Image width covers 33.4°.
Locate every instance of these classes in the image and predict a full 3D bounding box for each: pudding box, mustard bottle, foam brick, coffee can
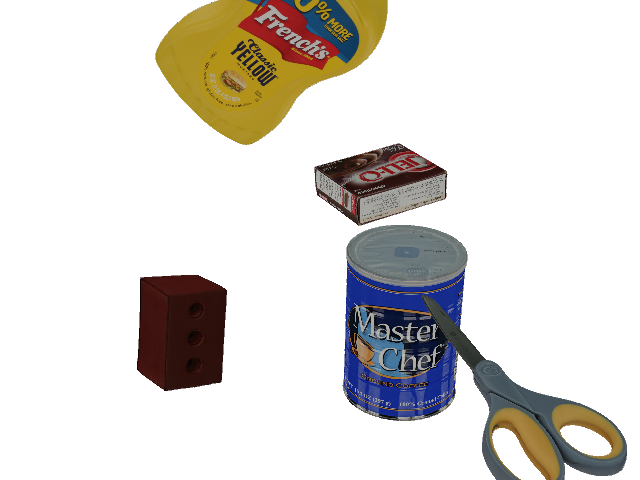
[{"bbox_3d":[0.063,-0.061,1.126,0.113,0.039,0.090,-19,32,-24],"label":"pudding box"},{"bbox_3d":[-0.014,-0.145,0.697,0.192,0.096,0.058,-32,23,33],"label":"mustard bottle"},{"bbox_3d":[-0.109,0.070,0.835,0.052,0.078,0.051,-4,14,-34],"label":"foam brick"},{"bbox_3d":[0.072,0.071,0.933,0.103,0.140,0.103,1,27,-1],"label":"coffee can"}]

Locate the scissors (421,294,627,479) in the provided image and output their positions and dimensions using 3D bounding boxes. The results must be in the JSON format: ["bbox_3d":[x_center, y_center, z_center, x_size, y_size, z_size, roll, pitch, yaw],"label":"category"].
[{"bbox_3d":[0.130,0.093,0.693,0.096,0.016,0.202,-1,33,-6],"label":"scissors"}]
